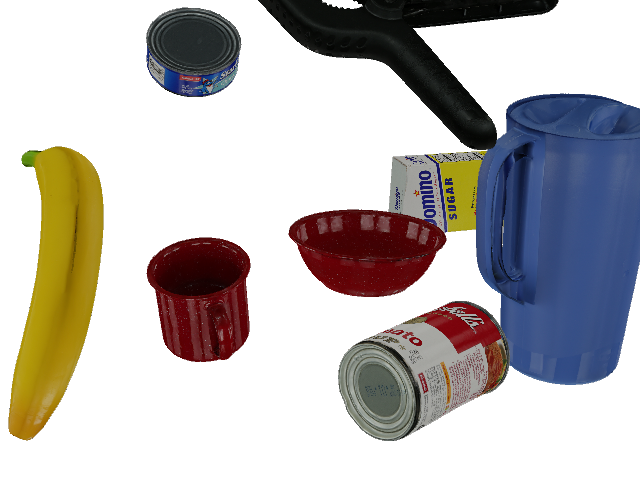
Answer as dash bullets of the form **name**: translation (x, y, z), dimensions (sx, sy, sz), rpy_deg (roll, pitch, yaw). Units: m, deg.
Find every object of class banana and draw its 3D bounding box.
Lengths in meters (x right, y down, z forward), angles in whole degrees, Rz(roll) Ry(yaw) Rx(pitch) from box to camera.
- **banana**: translation (-0.156, 0.017, 0.634), dimensions (0.037, 0.198, 0.070), rpy_deg (16, -36, -31)

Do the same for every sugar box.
- **sugar box**: translation (0.172, -0.060, 1.303), dimensions (0.176, 0.093, 0.048), rpy_deg (-7, 24, -22)

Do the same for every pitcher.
- **pitcher**: translation (0.211, 0.002, 0.932), dimensions (0.149, 0.243, 0.145), rpy_deg (6, 24, 11)

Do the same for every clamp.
- **clamp**: translation (0.046, -0.141, 0.712), dimensions (0.210, 0.164, 0.036), rpy_deg (16, -39, 6)

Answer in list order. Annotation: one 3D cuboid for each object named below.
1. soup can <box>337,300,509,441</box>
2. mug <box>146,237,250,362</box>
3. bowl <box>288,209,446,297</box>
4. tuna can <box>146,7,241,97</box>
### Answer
- **soup can**: translation (0.069, 0.085, 0.707), dimensions (0.069, 0.068, 0.102), rpy_deg (0, 12, 44)
- **mug**: translation (-0.102, 0.062, 0.967), dimensions (0.093, 0.081, 0.117), rpy_deg (-17, 37, -20)
- **bowl**: translation (0.047, 0.017, 1.097), dimensions (0.162, 0.055, 0.162), rpy_deg (2, 18, -1)
- **tuna can**: translation (-0.117, -0.172, 0.978), dimensions (0.086, 0.086, 0.034), rpy_deg (0, -36, -10)
